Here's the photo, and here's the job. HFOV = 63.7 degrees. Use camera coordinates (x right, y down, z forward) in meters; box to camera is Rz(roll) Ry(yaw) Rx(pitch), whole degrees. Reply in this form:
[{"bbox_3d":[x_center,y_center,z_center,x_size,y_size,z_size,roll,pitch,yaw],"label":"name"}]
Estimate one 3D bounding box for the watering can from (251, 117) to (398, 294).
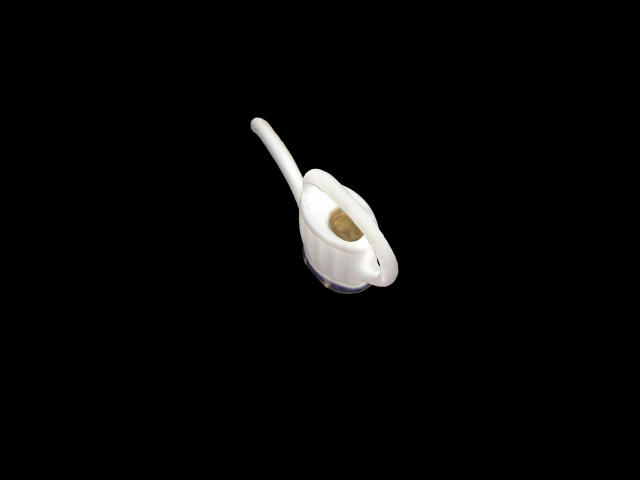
[{"bbox_3d":[0.003,-0.043,0.850,0.105,0.352,0.219,-33,-28,-19],"label":"watering can"}]
